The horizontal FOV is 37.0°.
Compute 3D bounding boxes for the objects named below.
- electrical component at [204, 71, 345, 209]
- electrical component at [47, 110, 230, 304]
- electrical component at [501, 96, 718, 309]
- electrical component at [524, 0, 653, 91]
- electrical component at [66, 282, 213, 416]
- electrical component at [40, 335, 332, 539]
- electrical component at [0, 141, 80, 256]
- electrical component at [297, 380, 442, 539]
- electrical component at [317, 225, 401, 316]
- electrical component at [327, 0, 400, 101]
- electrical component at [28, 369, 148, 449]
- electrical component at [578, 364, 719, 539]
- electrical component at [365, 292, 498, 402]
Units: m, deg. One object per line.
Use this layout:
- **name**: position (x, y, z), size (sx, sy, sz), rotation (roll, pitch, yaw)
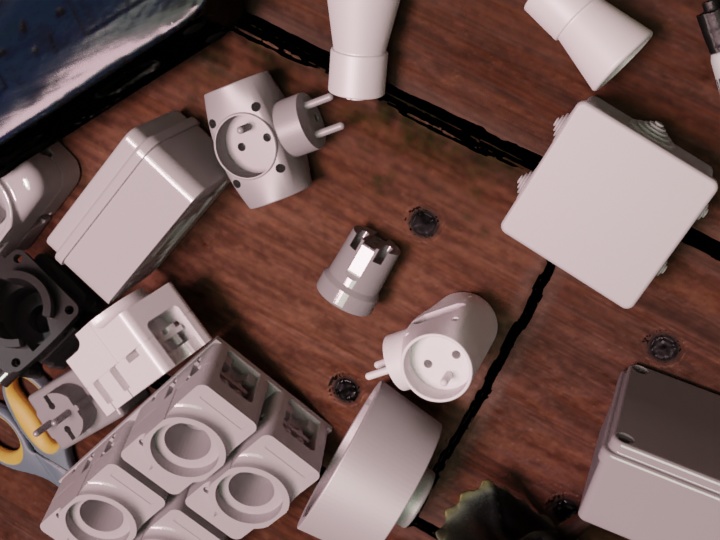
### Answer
- **electrical component**: position (-0.048, -0.087, 0.671), size (0.079, 0.044, 0.077), rotation (-17, 101, 23)
- **electrical component**: position (-0.141, -0.042, 0.699), size (0.057, 0.078, 0.113), rotation (43, 115, -1)
- **electrical component**: position (0.143, -0.041, 0.617), size (0.100, 0.048, 0.099), rotation (33, 114, 6)
- **electrical component**: position (0.124, -0.138, 0.598), size (0.065, 0.044, 0.044), rotation (46, 115, 5)
- **electrical component**: position (-0.151, 0.050, 0.718), size (0.055, 0.050, 0.089), rotation (54, 134, -1)
- **electrical component**: position (-0.123, 0.147, 0.747), size (0.105, 0.060, 0.186), rotation (41, 116, -17)
- **electrical component**: position (-0.247, -0.049, 0.743), size (0.054, 0.059, 0.095), rotation (45, 115, 1)
- **electrical component**: position (0.013, 0.132, 0.689), size (0.060, 0.108, 0.108), rotation (30, 114, 1)
- **electrical component**: position (0.000, 0.000, 0.686), size (0.040, 0.040, 0.046), rotation (32, 108, 7)
- **electrical component**: position (0.000, -0.134, 0.641), size (0.044, 0.044, 0.065), rotation (12, 115, 15)
- **electrical component**: position (-0.203, 0.097, 0.766), size (0.066, 0.077, 0.047), rotation (-30, 96, 25)
- **electrical component**: position (0.191, 0.115, 0.619), size (0.109, 0.108, 0.056), rotation (21, 115, 12)
- **electrical component**: position (0.041, 0.052, 0.667), size (0.079, 0.077, 0.043), rotation (-20, 100, 23)
